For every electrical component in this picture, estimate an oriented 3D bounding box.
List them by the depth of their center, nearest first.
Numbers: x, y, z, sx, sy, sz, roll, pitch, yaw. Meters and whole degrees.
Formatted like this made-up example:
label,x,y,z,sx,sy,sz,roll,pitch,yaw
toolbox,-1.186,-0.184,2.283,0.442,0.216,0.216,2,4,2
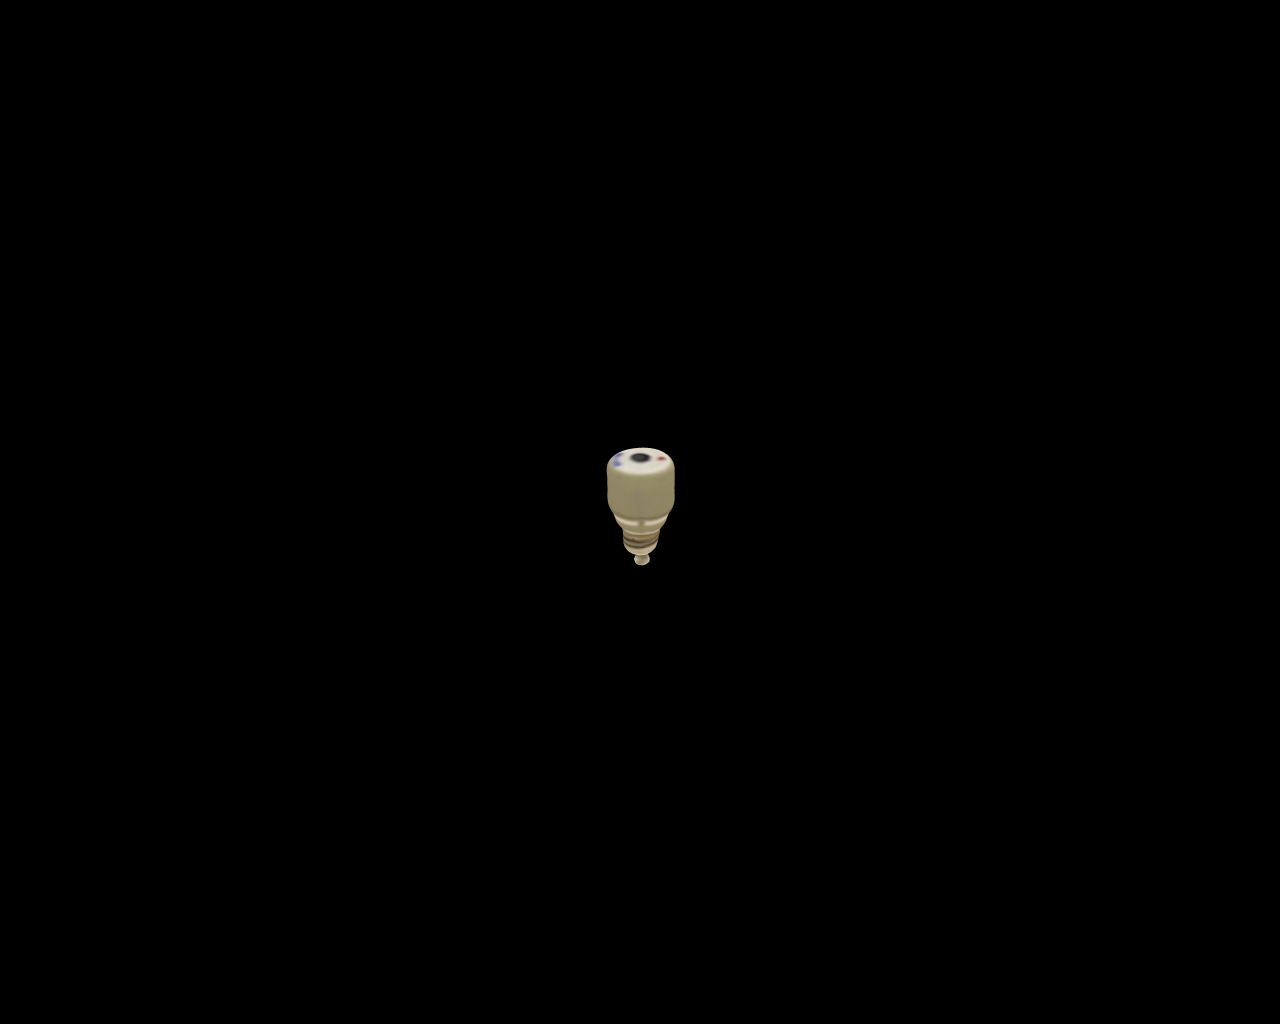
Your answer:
label,x,y,z,sx,sy,sz,roll,pitch,yaw
electrical component,0.001,-0.003,0.650,0.040,0.078,0.040,0,29,0
